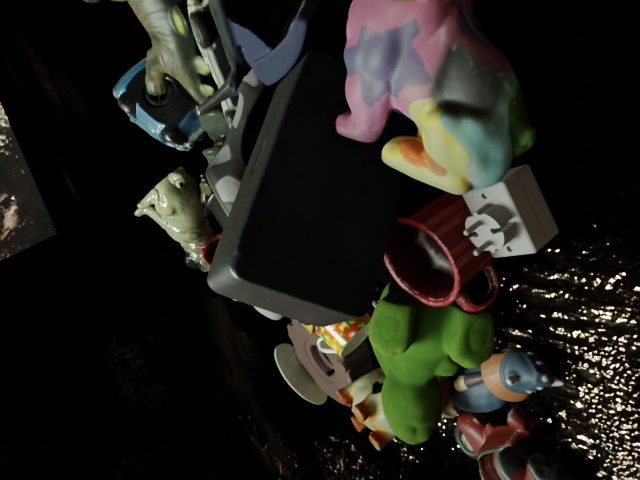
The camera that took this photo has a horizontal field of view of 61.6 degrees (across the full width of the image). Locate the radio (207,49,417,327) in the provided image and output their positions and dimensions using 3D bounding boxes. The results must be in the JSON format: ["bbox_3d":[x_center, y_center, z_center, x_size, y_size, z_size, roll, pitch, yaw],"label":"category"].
[{"bbox_3d":[0.000,-0.044,0.488,0.131,0.229,0.073,25,158,-19],"label":"radio"}]

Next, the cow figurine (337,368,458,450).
[{"bbox_3d":[0.108,0.215,0.721,0.085,0.127,0.195,58,166,0],"label":"cow figurine"}]

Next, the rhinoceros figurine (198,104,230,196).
[{"bbox_3d":[-0.106,-0.097,0.744,0.073,0.112,0.190,-2,133,33],"label":"rhinoceros figurine"}]

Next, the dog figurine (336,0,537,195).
[{"bbox_3d":[0.082,-0.164,0.384,0.192,0.108,0.219,37,143,34],"label":"dog figurine"}]

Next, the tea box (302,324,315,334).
[{"bbox_3d":[-0.040,0.046,0.814,0.170,0.068,0.098,44,148,24],"label":"tea box"}]

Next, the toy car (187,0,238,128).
[{"bbox_3d":[-0.094,-0.201,0.644,0.056,0.073,0.201,-131,21,-64],"label":"toy car"}]

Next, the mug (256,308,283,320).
[{"bbox_3d":[-0.090,0.090,0.914,0.110,0.081,0.107,21,151,13],"label":"mug"}]

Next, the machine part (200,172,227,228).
[{"bbox_3d":[-0.178,-0.052,0.959,0.139,0.039,0.084,52,144,29],"label":"machine part"}]

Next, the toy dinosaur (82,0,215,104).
[{"bbox_3d":[-0.222,-0.346,0.682,0.199,0.105,0.470,-6,122,51],"label":"toy dinosaur"}]

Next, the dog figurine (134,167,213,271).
[{"bbox_3d":[-0.245,-0.033,1.043,0.190,0.121,0.172,46,157,-8],"label":"dog figurine"}]

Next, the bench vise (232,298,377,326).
[{"bbox_3d":[-0.007,-0.007,0.637,0.129,0.223,0.240,49,121,49],"label":"bench vise"}]

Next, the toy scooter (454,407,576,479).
[{"bbox_3d":[0.231,0.252,0.594,0.184,0.075,0.135,45,150,29],"label":"toy scooter"}]

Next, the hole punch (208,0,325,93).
[{"bbox_3d":[-0.035,-0.214,0.499,0.092,0.142,0.115,13,161,7],"label":"hole punch"}]

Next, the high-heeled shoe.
[{"bbox_3d":[-0.045,-0.107,0.551,0.249,0.145,0.086,65,-169,27],"label":"high-heeled shoe"}]

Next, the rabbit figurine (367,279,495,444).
[{"bbox_3d":[0.097,0.130,0.593,0.159,0.121,0.170,-114,30,-76],"label":"rabbit figurine"}]

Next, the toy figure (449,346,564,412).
[{"bbox_3d":[0.188,0.146,0.566,0.058,0.064,0.154,62,154,18],"label":"toy figure"}]

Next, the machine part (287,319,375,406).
[{"bbox_3d":[0.017,0.187,0.879,0.180,0.056,0.179,39,148,31],"label":"machine part"}]

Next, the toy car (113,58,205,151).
[{"bbox_3d":[-0.234,-0.204,0.851,0.162,0.109,0.103,40,173,8],"label":"toy car"}]
